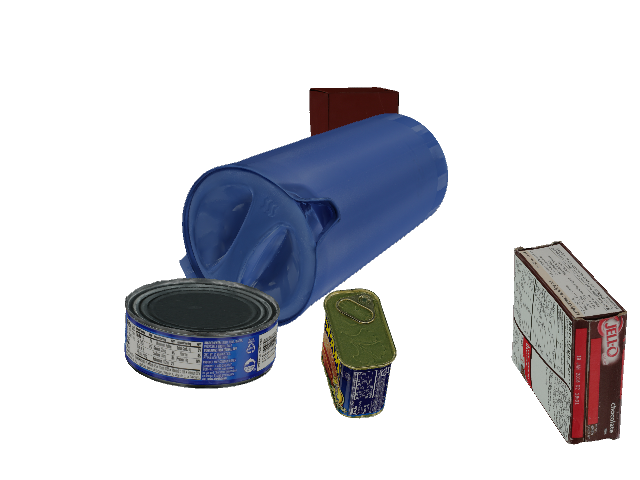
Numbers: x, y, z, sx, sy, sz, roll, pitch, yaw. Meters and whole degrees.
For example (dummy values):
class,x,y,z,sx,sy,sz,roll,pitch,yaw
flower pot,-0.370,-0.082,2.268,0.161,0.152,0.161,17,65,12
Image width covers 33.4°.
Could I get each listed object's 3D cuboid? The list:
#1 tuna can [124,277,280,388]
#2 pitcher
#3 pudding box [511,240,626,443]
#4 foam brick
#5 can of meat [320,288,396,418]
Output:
class,x,y,z,sx,sy,sz,roll,pitch,yaw
tuna can,-0.066,0.051,0.595,0.086,0.034,0.086,5,17,-2
pitcher,0.000,-0.028,0.916,0.149,0.145,0.242,27,33,25
pudding box,0.158,0.063,0.690,0.039,0.090,0.113,-7,24,-9
foam brick,0.033,-0.125,1.065,0.078,0.051,0.053,-3,14,-20
can of meat,0.035,0.113,1.058,0.057,0.084,0.102,-6,44,-11
